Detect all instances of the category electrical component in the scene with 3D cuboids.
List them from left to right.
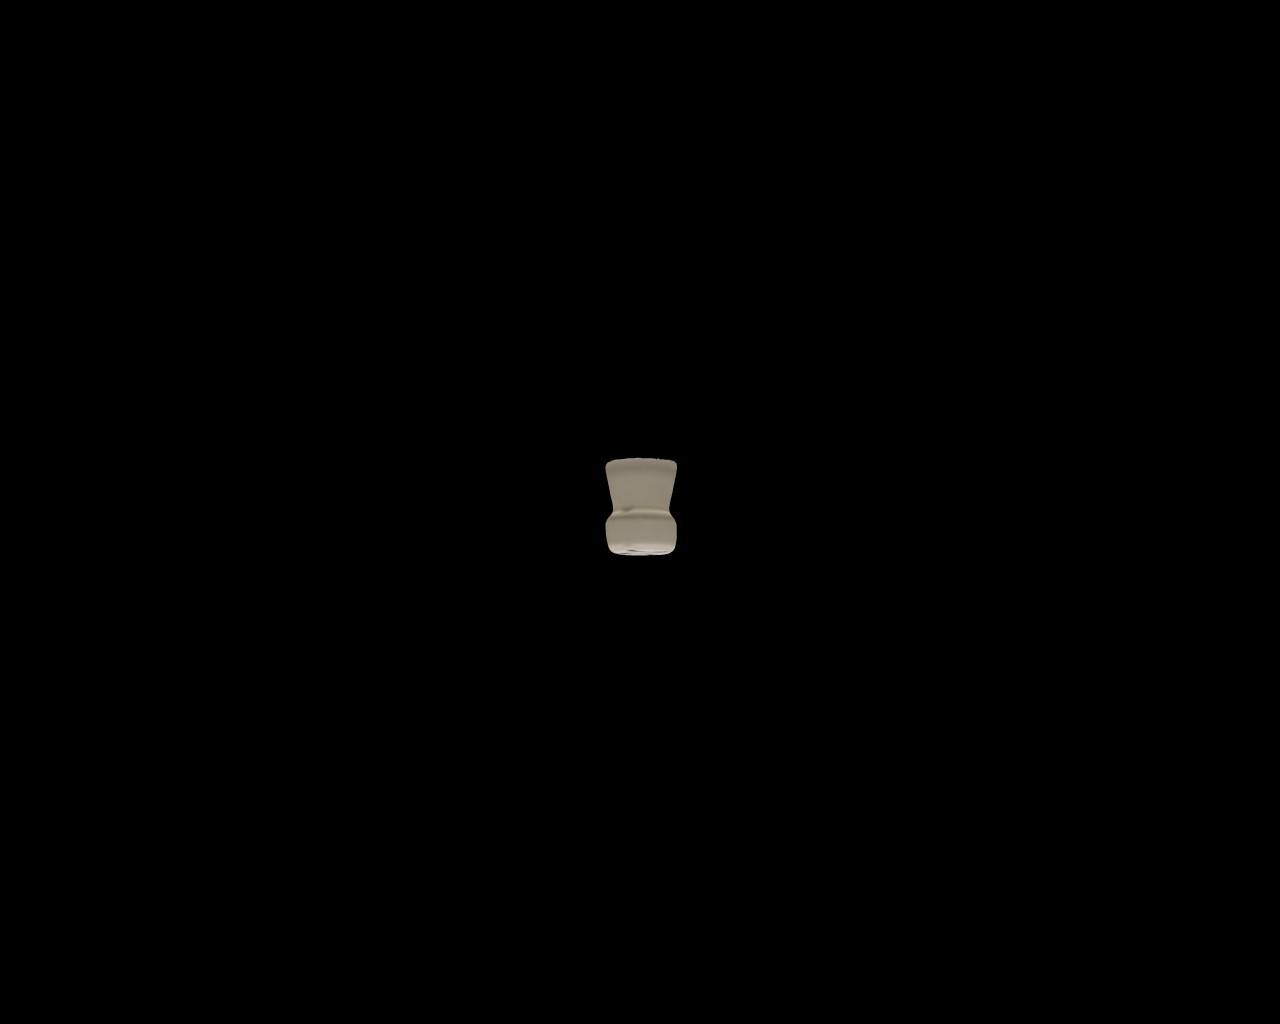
[{"bbox_3d":[0.001,-0.003,0.650,0.045,0.055,0.045,0,-7,0],"label":"electrical component"}]
